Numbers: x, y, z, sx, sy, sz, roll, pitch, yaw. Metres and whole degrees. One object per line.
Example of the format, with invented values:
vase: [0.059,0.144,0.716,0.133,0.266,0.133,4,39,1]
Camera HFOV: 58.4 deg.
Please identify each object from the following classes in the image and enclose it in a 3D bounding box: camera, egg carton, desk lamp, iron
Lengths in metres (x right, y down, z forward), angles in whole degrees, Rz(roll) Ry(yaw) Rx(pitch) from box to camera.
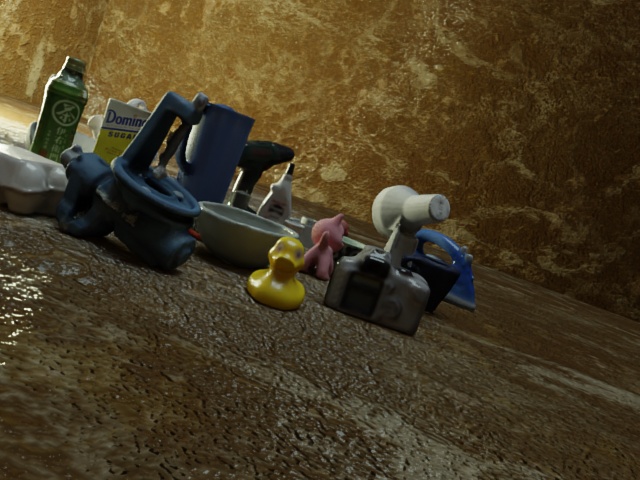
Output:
camera: [0.087,0.062,0.867,0.143,0.101,0.137,19,7,-1]
egg carton: [-0.410,-0.085,0.768,0.150,0.069,0.107,21,7,17]
desk lamp: [0.187,-0.005,1.214,0.118,0.213,0.202,16,7,-27]
iron: [0.271,0.050,1.319,0.257,0.141,0.119,25,9,41]

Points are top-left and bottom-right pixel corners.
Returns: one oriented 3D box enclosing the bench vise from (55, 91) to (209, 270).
bench vise: [-0.230,-0.093,0.705,0.207,0.220,0.121,19,7,-2]

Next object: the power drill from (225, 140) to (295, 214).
power drill: [-0.170,-0.162,1.479,0.075,0.208,0.230,24,8,33]

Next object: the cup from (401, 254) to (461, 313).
cup: [0.189,0.079,1.045,0.118,0.095,0.091,17,7,-23]

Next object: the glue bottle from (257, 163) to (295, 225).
glue bottle: [-0.093,-0.098,1.336,0.078,0.173,0.037,18,7,-13]

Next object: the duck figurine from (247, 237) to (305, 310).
duck figurine: [-0.048,0.037,0.749,0.077,0.086,0.104,19,7,-2]

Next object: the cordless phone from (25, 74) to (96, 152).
cordless phone: [-0.507,-0.230,1.166,0.093,0.185,0.148,24,8,37]

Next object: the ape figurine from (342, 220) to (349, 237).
ape figurine: [0.039,-0.001,1.279,0.076,0.092,0.077,14,9,-39]

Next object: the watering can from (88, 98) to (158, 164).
watering can: [-0.450,-0.232,1.310,0.173,0.194,0.101,18,7,-12]

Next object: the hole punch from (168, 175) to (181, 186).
hole punch: [-0.279,-0.066,0.897,0.101,0.091,0.108,15,8,-33]

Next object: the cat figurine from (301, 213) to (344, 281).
cat figurine: [0.010,0.004,1.047,0.067,0.118,0.128,20,7,5]

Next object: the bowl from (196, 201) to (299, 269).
bowl: [-0.121,0.000,0.891,0.167,0.075,0.167,19,7,-2]
